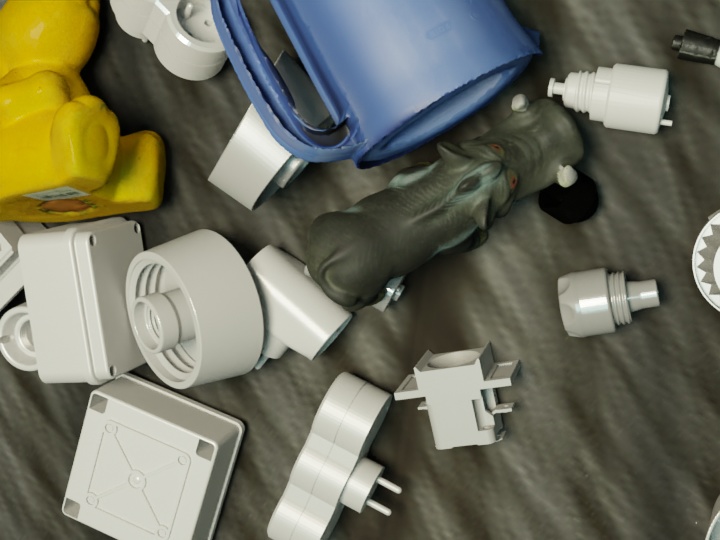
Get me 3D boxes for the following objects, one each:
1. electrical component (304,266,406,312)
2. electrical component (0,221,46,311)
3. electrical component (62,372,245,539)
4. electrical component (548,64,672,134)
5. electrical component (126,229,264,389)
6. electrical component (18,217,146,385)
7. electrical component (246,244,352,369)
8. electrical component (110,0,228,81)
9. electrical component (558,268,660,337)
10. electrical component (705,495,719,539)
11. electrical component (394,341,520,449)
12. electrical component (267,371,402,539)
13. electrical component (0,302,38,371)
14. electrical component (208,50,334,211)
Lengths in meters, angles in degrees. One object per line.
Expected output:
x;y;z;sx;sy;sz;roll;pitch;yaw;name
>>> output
0.000;0.000;0.743;0.065;0.044;0.044;30;107;5;electrical component
-0.297;0.003;0.822;0.121;0.063;0.078;-41;87;19;electrical component
-0.155;0.149;0.809;0.109;0.056;0.108;21;105;13;electrical component
0.158;-0.109;0.674;0.078;0.040;0.040;11;103;15;electrical component
-0.123;0.031;0.749;0.108;0.060;0.108;24;122;44;electrical component
-0.196;0.022;0.787;0.057;0.078;0.113;-4;99;20;electrical component
-0.059;0.036;0.766;0.077;0.043;0.079;41;109;6;electrical component
-0.148;-0.186;0.748;0.138;0.052;0.074;45;148;-1;electrical component
0.161;0.019;0.696;0.062;0.043;0.043;-10;97;17;electrical component
0.268;0.175;0.680;0.099;0.064;0.099;3;101;17;electrical component
0.070;0.087;0.737;0.081;0.042;0.063;-9;99;19;electrical component
-0.007;0.148;0.765;0.074;0.052;0.138;26;106;11;electrical component
-0.243;0.047;0.822;0.055;0.047;0.055;3;101;16;electrical component
-0.062;-0.091;0.717;0.064;0.099;0.099;41;109;-1;electrical component
